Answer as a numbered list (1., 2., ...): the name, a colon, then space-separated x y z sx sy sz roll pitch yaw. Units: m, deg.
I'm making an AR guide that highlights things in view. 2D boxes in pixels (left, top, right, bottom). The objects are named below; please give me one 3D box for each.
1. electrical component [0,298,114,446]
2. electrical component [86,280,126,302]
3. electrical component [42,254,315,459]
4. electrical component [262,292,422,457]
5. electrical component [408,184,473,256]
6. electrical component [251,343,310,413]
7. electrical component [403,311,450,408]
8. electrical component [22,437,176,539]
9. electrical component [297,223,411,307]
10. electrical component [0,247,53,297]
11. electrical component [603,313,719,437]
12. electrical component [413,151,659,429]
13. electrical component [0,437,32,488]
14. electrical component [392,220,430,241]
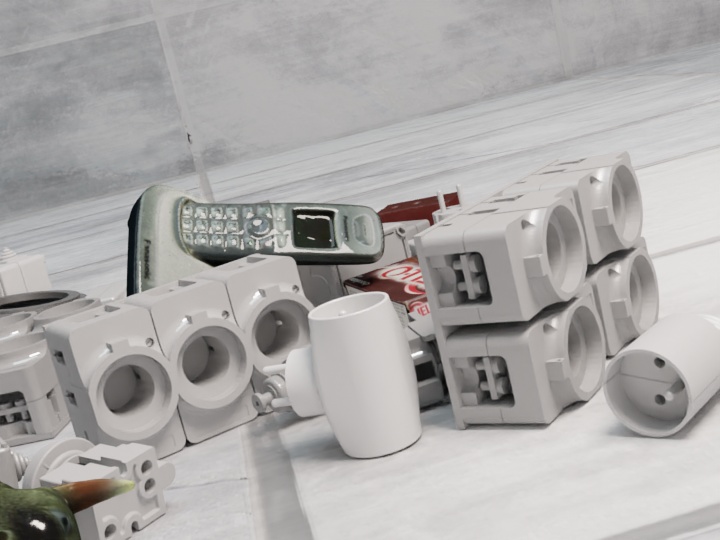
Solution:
1. electrical component: -0.257 0.075 0.819 0.105 0.060 0.186 -12 11 8
2. electrical component: -0.208 0.037 0.980 0.076 0.047 0.083 -13 11 4
3. electrical component: -0.104 0.054 0.663 0.150 0.089 0.062 -20 13 -29
4. electrical component: -0.014 0.057 0.571 0.079 0.077 0.043 -10 12 20
5. electrical component: 0.083 -0.033 0.905 0.083 0.075 0.047 -18 12 -20
6. electrical component: -0.030 0.065 0.645 0.078 0.040 0.040 -22 14 -34
7. electrical component: 0.033 0.055 0.620 0.064 0.042 0.081 -17 11 -8
8. electrical component: -0.136 0.111 0.542 0.055 0.048 0.066 3 19 34
9. electrical component: 0.000 0.000 0.875 0.096 0.061 0.061 -22 14 -36
10. electrical component: -0.351 0.026 1.083 0.062 0.096 0.061 -4 15 40
11. electrical component: 0.155 0.044 0.520 0.043 0.043 0.081 -4 15 41
12. electrical component: 0.112 0.004 0.611 0.060 0.105 0.186 -6 14 34
13. electrical component: -0.218 0.122 0.563 0.096 0.061 0.062 -12 10 -28
14. electrical component: 0.043 -0.021 0.966 0.066 0.047 0.077 -3 16 44
